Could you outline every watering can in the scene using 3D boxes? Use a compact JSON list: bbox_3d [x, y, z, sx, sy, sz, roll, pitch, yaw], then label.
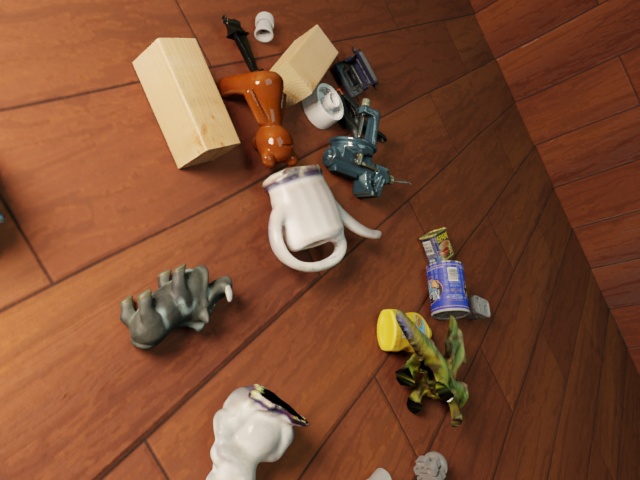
[{"bbox_3d":[0.003,-0.055,1.100,0.351,0.103,0.225,-18,86,-51],"label":"watering can"}]

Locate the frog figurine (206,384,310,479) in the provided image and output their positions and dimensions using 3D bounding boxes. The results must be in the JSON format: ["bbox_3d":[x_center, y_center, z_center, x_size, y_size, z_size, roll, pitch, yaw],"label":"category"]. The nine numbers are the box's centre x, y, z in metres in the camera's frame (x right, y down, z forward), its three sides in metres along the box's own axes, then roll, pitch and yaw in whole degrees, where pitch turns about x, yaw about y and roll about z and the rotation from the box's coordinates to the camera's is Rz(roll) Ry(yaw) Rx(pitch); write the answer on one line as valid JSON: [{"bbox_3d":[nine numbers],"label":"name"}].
[{"bbox_3d":[-0.115,0.317,0.811,0.160,0.124,0.135,-55,131,-7],"label":"frog figurine"}]

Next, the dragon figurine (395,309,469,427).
[{"bbox_3d":[0.285,0.277,1.241,0.247,0.122,0.404,-46,124,-51],"label":"dragon figurine"}]
